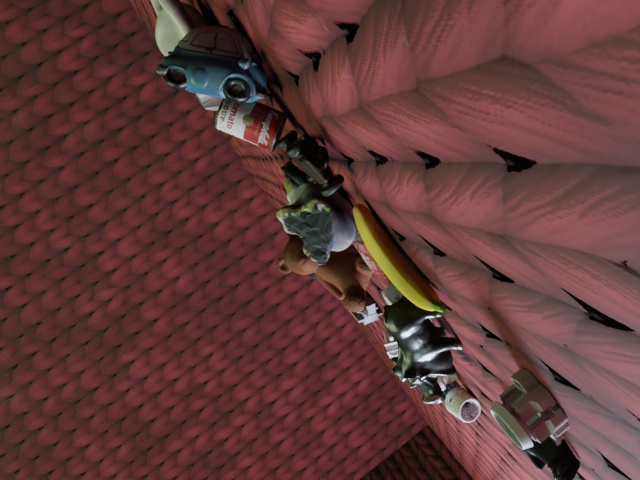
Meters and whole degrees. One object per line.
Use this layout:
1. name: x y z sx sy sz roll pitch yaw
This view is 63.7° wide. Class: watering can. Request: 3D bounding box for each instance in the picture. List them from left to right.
1. watering can: -0.230 -0.341 0.991 0.226 0.104 0.343 52 173 12

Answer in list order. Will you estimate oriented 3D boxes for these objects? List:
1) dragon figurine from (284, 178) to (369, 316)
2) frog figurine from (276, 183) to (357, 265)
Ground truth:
1. dragon figurine: 0.013 -0.005 1.251 0.248 0.122 0.402 -106 -10 -47
2. frog figurine: 0.003 -0.045 0.896 0.137 0.121 0.161 30 -160 1
